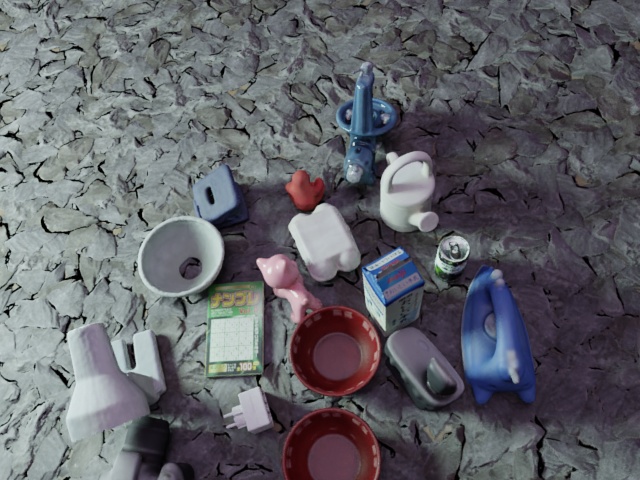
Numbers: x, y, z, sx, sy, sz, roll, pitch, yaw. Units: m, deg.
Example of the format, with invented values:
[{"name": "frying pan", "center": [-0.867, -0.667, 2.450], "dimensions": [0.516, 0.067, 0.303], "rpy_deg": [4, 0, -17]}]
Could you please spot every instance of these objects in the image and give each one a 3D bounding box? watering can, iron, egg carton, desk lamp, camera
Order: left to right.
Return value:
[{"name": "desk lamp", "center": [-0.342, 0.232, 0.948], "dimensions": [0.118, 0.214, 0.203], "rpy_deg": [-19, 65, -3]}, {"name": "camera", "center": [-0.282, 0.366, 0.944], "dimensions": [0.143, 0.101, 0.137], "rpy_deg": [6, 66, 8]}, {"name": "egg carton", "center": [0.010, 0.004, 1.097], "dimensions": [0.107, 0.069, 0.150], "rpy_deg": [-25, 66, -6]}, {"name": "watering can", "center": [0.167, -0.094, 1.057], "dimensions": [0.101, 0.194, 0.172], "rpy_deg": [-41, 68, -13]}, {"name": "iron", "center": [0.301, 0.139, 0.967], "dimensions": [0.118, 0.141, 0.258], "rpy_deg": [-3, 65, 4]}]

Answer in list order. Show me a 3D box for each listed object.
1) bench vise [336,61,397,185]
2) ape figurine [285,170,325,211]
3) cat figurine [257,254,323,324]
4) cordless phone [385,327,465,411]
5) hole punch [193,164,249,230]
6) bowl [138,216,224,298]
[{"name": "bench vise", "center": [0.095, -0.220, 1.107], "dimensions": [0.121, 0.220, 0.207], "rpy_deg": [-7, 65, 3]}, {"name": "ape figurine", "center": [-0.032, -0.106, 1.139], "dimensions": [0.077, 0.092, 0.076], "rpy_deg": [8, 67, 9]}, {"name": "cat figurine", "center": [-0.056, 0.078, 1.043], "dimensions": [0.067, 0.118, 0.127], "rpy_deg": [-37, 67, -11]}, {"name": "cordless phone", "center": [0.171, 0.197, 0.929], "dimensions": [0.094, 0.185, 0.147], "rpy_deg": [-38, 67, -11]}, {"name": "hole punch", "center": [-0.204, -0.081, 1.145], "dimensions": [0.101, 0.091, 0.108], "rpy_deg": [-20, 65, -3]}, {"name": "bowl", "center": [-0.258, 0.041, 1.103], "dimensions": [0.167, 0.075, 0.167], "rpy_deg": [-2, 65, 5]}]
